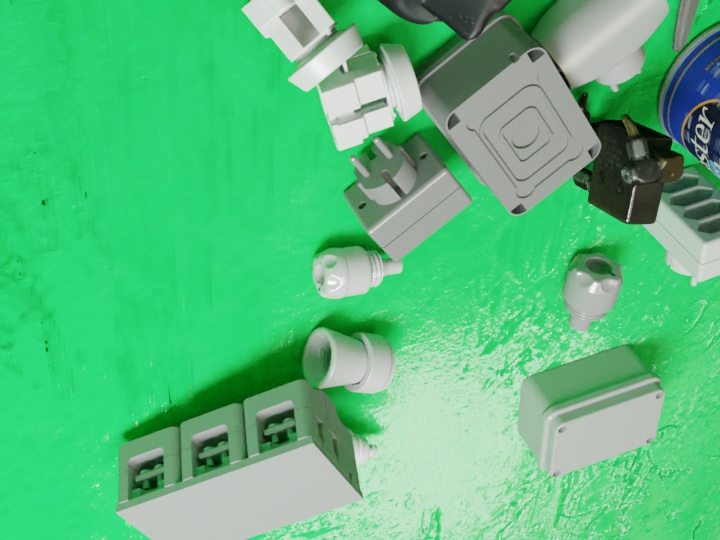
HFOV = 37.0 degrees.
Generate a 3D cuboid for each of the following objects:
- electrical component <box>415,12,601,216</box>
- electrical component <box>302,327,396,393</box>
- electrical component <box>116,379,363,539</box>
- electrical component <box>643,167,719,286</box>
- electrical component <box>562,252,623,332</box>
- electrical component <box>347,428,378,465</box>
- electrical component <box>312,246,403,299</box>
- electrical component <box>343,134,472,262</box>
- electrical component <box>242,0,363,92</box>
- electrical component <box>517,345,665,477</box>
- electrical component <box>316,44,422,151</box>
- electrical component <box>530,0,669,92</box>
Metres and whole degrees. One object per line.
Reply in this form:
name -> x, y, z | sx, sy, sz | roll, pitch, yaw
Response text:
electrical component -> 0.093, -0.100, 0.689 | 0.078, 0.057, 0.113 | -38, 134, 7
electrical component -> -0.008, 0.067, 0.786 | 0.055, 0.045, 0.045 | 10, 122, -33
electrical component -> -0.086, 0.142, 0.770 | 0.150, 0.061, 0.089 | -21, 137, 12
electrical component -> 0.254, -0.022, 0.820 | 0.047, 0.083, 0.075 | -18, 133, -13
electrical component -> 0.180, 0.020, 0.846 | 0.043, 0.043, 0.062 | -9, 132, -21
electrical component -> -0.021, 0.140, 0.845 | 0.078, 0.040, 0.040 | 11, 121, -34
electrical component -> 0.000, 0.000, 0.742 | 0.061, 0.035, 0.035 | -7, 130, -25
electrical component -> 0.021, -0.057, 0.695 | 0.066, 0.047, 0.077 | -39, 134, 7
electrical component -> -0.031, -0.132, 0.589 | 0.048, 0.066, 0.055 | -39, 101, 7
electrical component -> 0.200, 0.123, 0.934 | 0.113, 0.057, 0.078 | -16, 133, -15
electrical component -> 0.005, -0.107, 0.646 | 0.055, 0.048, 0.066 | -19, 134, -2
electrical component -> 0.159, -0.146, 0.693 | 0.077, 0.044, 0.079 | -38, 135, 6
